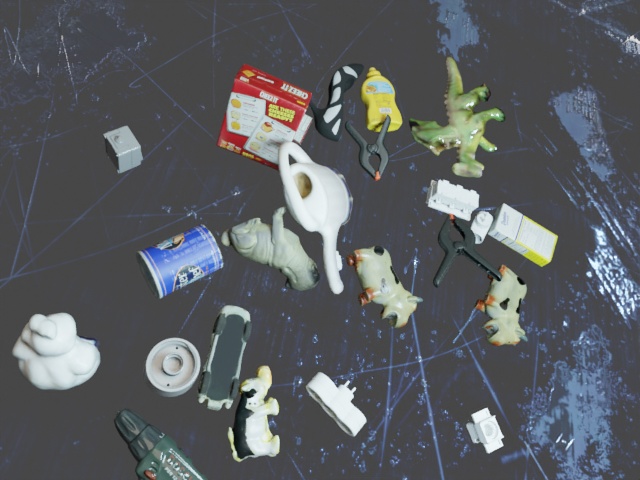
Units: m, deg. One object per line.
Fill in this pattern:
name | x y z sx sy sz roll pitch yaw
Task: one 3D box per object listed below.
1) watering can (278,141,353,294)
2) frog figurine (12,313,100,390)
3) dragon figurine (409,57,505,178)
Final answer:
watering can | 0.003 -0.058 1.146 0.225 0.103 0.349 -9 75 -64
frog figurine | -0.454 0.193 0.887 0.137 0.157 0.125 24 64 -8
dragon figurine | 0.365 -0.342 1.451 0.244 0.119 0.417 -17 65 -16
